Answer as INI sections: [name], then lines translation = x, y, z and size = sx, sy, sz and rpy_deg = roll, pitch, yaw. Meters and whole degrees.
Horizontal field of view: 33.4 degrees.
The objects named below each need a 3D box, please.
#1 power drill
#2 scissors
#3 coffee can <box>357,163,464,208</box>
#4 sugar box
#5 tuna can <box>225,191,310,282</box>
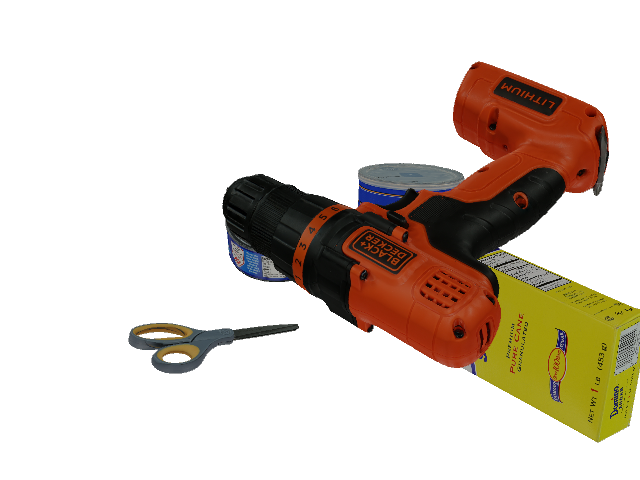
[power drill]
translation = 0.060, -0.027, 0.614
size = 0.185, 0.057, 0.187
rpy_deg = 31, 59, 31
[scissors]
translation = -0.110, 0.117, 1.181
size = 0.201, 0.016, 0.096
rpy_deg = 3, 27, -18
[coffee can]
translation = 0.085, 0.002, 1.049
size = 0.103, 0.140, 0.103
rpy_deg = 2, 15, -1
[sugar box]
translation = 0.149, 0.066, 0.785
size = 0.048, 0.093, 0.176
rpy_deg = -17, 29, -40
[tuna can]
translation = -0.034, -0.004, 0.871
size = 0.086, 0.034, 0.086
rpy_deg = -1, 38, 1
